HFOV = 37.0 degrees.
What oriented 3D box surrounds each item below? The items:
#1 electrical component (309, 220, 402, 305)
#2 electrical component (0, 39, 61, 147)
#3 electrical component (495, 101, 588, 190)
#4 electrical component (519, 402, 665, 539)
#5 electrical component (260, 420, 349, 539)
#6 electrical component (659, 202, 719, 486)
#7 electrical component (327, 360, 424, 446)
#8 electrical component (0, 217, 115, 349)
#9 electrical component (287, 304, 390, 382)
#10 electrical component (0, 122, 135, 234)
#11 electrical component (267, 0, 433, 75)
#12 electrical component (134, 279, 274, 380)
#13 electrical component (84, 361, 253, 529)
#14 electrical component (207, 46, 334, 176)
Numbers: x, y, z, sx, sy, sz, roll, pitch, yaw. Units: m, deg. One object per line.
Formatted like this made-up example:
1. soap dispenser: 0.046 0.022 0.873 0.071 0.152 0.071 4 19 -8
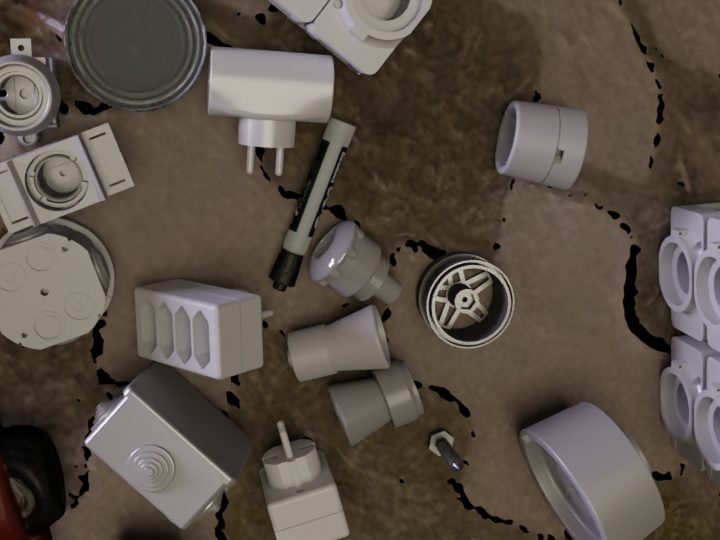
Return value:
1. electrical component: 0.000 0.000 0.720 0.062 0.048 0.048 35 94 -22
2. electrical component: -0.206 -0.107 0.655 0.048 0.055 0.066 -2 102 -10
3. electrical component: 0.120 -0.085 0.719 0.047 0.055 0.055 9 100 -8
4. electrical component: 0.166 0.143 0.749 0.060 0.108 0.108 -29 105 -10
5. electrical component: -0.044 0.140 0.729 0.047 0.065 0.076 -16 104 -6
6. electrical component: 0.259 0.052 0.744 0.060 0.105 0.186 -6 102 -9
7. electrical component: 0.011 0.090 0.740 0.055 0.045 0.045 -21 104 -6
8. electrical component: -0.198 0.009 0.682 0.080 0.051 0.080 -2 102 -10
9. electrical component: -0.016 0.052 0.726 0.065 0.044 0.044 -14 104 6
10. electrical component: -0.185 -0.058 0.665 0.081 0.064 0.042 -21 103 -6
11. electrical component: -0.026 -0.201 0.664 0.150 0.061 0.089 37 93 -15
12. electrical component: -0.091 0.033 0.700 0.076 0.083 0.047 -14 107 -46
13. electrical component: -0.122 0.111 0.692 0.100 0.099 0.048 42 96 -4
14. electrical component: -0.059 -0.100 0.688 0.077 0.044 0.079 2 101 -11
